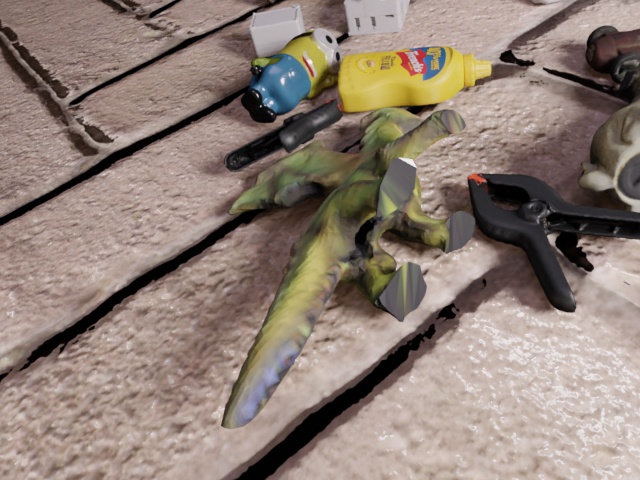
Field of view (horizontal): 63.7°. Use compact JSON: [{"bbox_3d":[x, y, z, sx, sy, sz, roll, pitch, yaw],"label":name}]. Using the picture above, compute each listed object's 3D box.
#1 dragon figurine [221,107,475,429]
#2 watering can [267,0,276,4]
[{"bbox_3d":[0.002,-0.026,0.515,0.416,0.120,0.244,-41,33,-27],"label":"dragon figurine"},{"bbox_3d":[-0.036,-0.582,1.049,0.224,0.101,0.356,-17,45,-1],"label":"watering can"}]
